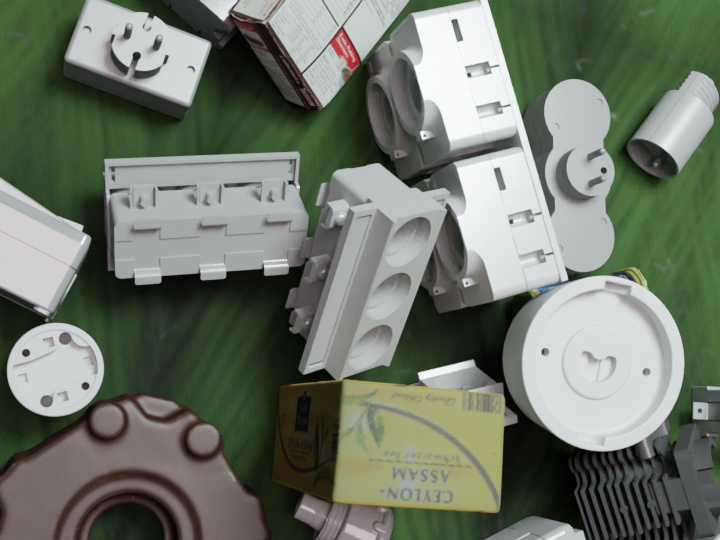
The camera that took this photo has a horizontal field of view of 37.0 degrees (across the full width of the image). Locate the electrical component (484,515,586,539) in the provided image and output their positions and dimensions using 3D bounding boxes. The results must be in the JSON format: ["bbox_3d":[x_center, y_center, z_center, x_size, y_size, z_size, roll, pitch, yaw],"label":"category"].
[{"bbox_3d":[0.128,0.220,0.724,0.061,0.062,0.096,-23,90,-17],"label":"electrical component"}]

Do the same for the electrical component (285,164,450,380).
[{"bbox_3d":[0.000,0.000,0.670,0.079,0.121,0.063,-14,45,-41],"label":"electrical component"}]

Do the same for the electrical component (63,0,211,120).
[{"bbox_3d":[-0.140,-0.139,0.682,0.083,0.076,0.047,19,79,-13],"label":"electrical component"}]

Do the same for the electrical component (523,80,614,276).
[{"bbox_3d":[0.154,-0.067,0.759,0.052,0.074,0.138,1,83,-16],"label":"electrical component"}]

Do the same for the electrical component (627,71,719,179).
[{"bbox_3d":[0.240,-0.112,0.805,0.043,0.043,0.081,41,74,-8],"label":"electrical component"}]

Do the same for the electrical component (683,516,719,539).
[{"bbox_3d":[0.239,0.208,0.739,0.100,0.099,0.048,-40,82,-17],"label":"electrical component"}]

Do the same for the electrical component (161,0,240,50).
[{"bbox_3d":[-0.106,-0.201,0.712,0.089,0.050,0.055,41,75,-8],"label":"electrical component"}]

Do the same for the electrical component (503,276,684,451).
[{"bbox_3d":[0.144,0.058,0.690,0.108,0.060,0.108,0,89,-13],"label":"electrical component"}]

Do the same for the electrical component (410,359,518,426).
[{"bbox_3d":[0.068,0.100,0.718,0.042,0.081,0.063,-10,109,-17],"label":"electrical component"}]

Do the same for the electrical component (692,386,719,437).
[{"bbox_3d":[0.277,0.104,0.784,0.066,0.055,0.048,5,82,-16],"label":"electrical component"}]

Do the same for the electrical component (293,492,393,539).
[{"bbox_3d":[-0.012,0.165,0.700,0.062,0.048,0.048,26,77,-5],"label":"electrical component"}]

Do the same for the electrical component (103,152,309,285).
[{"bbox_3d":[-0.098,-0.030,0.681,0.121,0.063,0.078,-4,125,-17],"label":"electrical component"}]

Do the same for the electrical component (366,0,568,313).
[{"bbox_3d":[0.063,-0.070,0.716,0.060,0.105,0.186,-15,88,-17],"label":"electrical component"}]

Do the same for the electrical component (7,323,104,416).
[{"bbox_3d":[-0.187,0.061,0.659,0.055,0.047,0.055,2,83,-16],"label":"electrical component"}]

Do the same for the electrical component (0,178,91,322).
[{"bbox_3d":[-0.216,-0.018,0.652,0.096,0.062,0.061,28,77,-11],"label":"electrical component"}]
